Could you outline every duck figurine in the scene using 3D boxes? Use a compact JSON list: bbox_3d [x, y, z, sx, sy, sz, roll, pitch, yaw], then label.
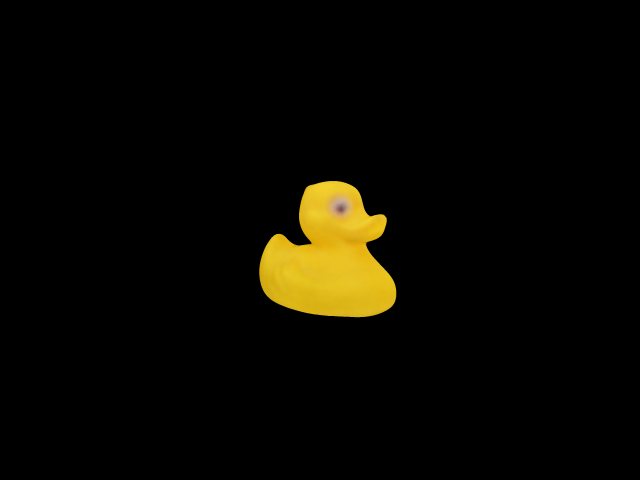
[{"bbox_3d":[0.004,0.001,0.400,0.104,0.086,0.078,8,14,35],"label":"duck figurine"}]
